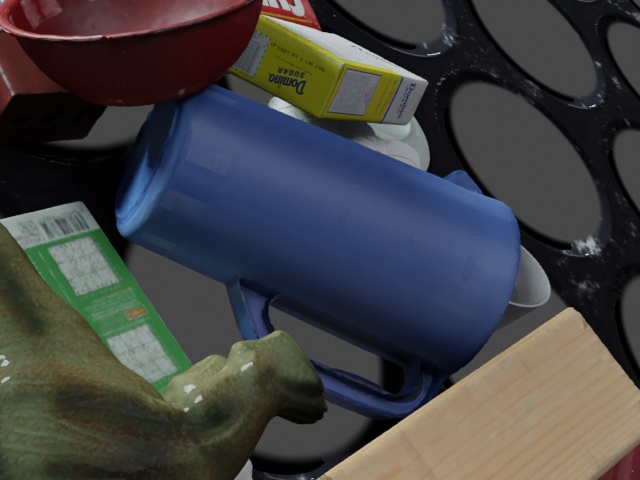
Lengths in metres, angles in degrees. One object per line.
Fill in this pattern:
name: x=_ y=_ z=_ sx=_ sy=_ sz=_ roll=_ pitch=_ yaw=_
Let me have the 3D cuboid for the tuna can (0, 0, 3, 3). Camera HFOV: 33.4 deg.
tuna can: x=-0.181 y=-0.152 z=0.722 sx=0.086 sy=0.034 sz=0.086 roll=24 pitch=43 yaw=-25

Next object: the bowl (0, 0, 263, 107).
bowl: x=-0.102 y=-0.121 z=0.623 sx=0.162 sy=0.055 sz=0.162 roll=-6 pitch=29 yaw=3

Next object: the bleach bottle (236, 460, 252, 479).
bleach bottle: x=-0.006 y=0.231 z=0.516 sx=0.251 sy=0.068 sz=0.102 roll=52 pitch=40 yaw=5

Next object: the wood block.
wood block: x=0.088 y=0.133 z=0.620 sx=0.205 sy=0.090 sz=0.091 roll=-27 pitch=75 yaw=-33

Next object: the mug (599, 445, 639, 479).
mug: x=0.198 y=0.182 z=0.741 sx=0.081 sy=0.093 sz=0.117 roll=-61 pitch=139 yaw=-46

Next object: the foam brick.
foam brick: x=-0.176 y=-0.094 z=0.660 sx=0.078 sy=0.053 sz=0.051 roll=-12 pitch=65 yaw=-47

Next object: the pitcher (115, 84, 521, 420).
pitcher: x=-0.004 y=0.001 z=0.683 sx=0.242 sy=0.145 sz=0.149 roll=23 pitch=22 yaw=-22

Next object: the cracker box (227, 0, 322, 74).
cracker box: x=-0.110 y=-0.235 z=0.834 sx=0.163 sy=0.072 sz=0.214 roll=-1 pitch=58 yaw=-43

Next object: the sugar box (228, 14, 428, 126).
sugar box: x=0.005 y=-0.119 z=0.755 sx=0.093 sy=0.048 sz=0.176 roll=30 pitch=13 yaw=19
